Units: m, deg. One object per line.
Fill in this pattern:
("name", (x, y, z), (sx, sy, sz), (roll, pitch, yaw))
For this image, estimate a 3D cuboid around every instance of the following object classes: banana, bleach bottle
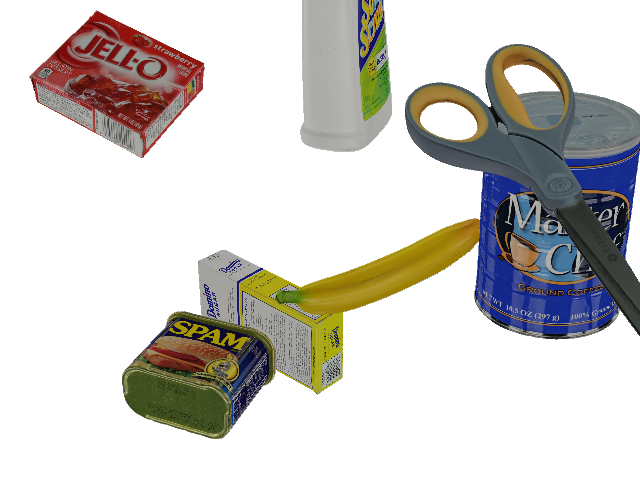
("banana", (0.060, 0.030, 0.974), (0.198, 0.037, 0.069), (-22, -10, 9))
("bleach bottle", (0.018, -0.210, 0.926), (0.068, 0.251, 0.102), (10, 34, 23))

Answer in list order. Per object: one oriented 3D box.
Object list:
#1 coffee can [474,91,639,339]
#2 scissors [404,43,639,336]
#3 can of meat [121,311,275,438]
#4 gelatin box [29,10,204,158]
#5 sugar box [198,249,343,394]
("coffee can", (0.160, -0.019, 0.730), (0.103, 0.140, 0.103), (-1, 28, 0))
("scissors", (0.093, -0.025, 0.510), (0.096, 0.201, 0.016), (-7, -42, 6))
("can of meat", (-0.100, 0.110, 0.874), (0.102, 0.057, 0.083), (12, 32, 18))
("gelatin box", (-0.133, -0.105, 0.705), (0.089, 0.073, 0.030), (28, -32, 12))
("sugar box", (-0.054, 0.083, 1.130), (0.176, 0.093, 0.048), (27, 40, 37))
